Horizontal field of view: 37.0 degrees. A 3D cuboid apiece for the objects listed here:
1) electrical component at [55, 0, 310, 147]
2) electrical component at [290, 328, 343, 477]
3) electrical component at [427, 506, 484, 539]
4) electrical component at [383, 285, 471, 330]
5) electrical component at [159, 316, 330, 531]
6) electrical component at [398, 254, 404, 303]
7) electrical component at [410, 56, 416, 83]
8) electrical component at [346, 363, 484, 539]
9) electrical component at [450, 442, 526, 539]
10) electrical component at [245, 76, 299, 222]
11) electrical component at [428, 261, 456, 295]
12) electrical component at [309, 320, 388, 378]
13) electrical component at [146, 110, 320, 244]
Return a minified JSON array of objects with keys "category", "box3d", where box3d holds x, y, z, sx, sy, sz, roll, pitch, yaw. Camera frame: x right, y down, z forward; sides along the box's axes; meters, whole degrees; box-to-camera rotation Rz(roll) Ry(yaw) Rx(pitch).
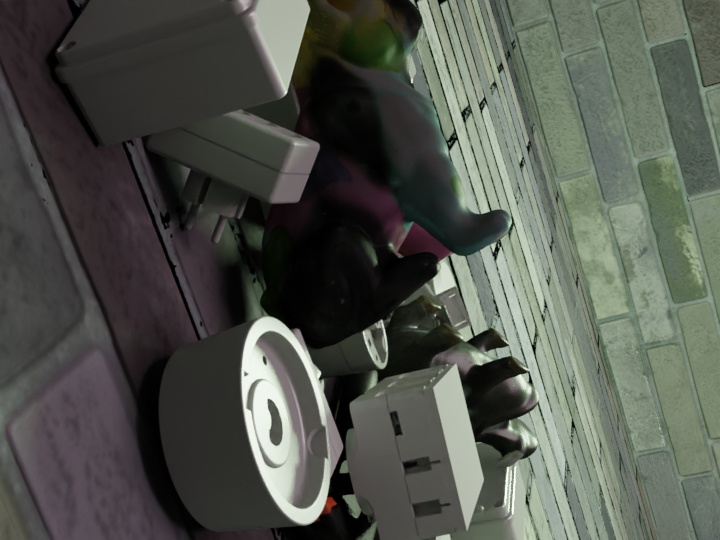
[{"category":"electrical component","box3d":[-0.090,-0.125,0.567,0.108,0.109,0.056,-82,155,-52]},{"category":"electrical component","box3d":[-0.044,0.076,0.651,0.075,0.047,0.083,-61,134,-67]},{"category":"electrical component","box3d":[0.061,0.186,0.854,0.052,0.074,0.138,41,37,-62]},{"category":"electrical component","box3d":[0.052,0.043,0.956,0.063,0.081,0.042,-120,-174,-61]},{"category":"electrical component","box3d":[-0.064,0.083,0.557,0.108,0.060,0.108,-15,90,-74]},{"category":"electrical component","box3d":[0.000,0.000,0.839,0.075,0.047,0.083,-67,-149,30]},{"category":"electrical component","box3d":[-0.024,-0.180,0.828,0.056,0.109,0.108,-65,138,-69]},{"category":"electrical component","box3d":[0.038,0.118,0.718,0.150,0.062,0.089,-4,81,-80]},{"category":"electrical component","box3d":[0.106,0.210,0.973,0.113,0.078,0.057,-69,144,-63]},{"category":"electrical component","box3d":[-0.042,-0.090,0.779,0.078,0.057,0.113,-25,100,-73]},{"category":"electrical component","box3d":[0.063,0.028,1.034,0.080,0.051,0.080,-15,90,-73]},{"category":"electrical component","box3d":[-0.011,0.050,0.780,0.055,0.047,0.055,-15,90,-73]},{"category":"electrical component","box3d":[-0.079,-0.054,0.618,0.075,0.083,0.047,-68,167,10]}]
